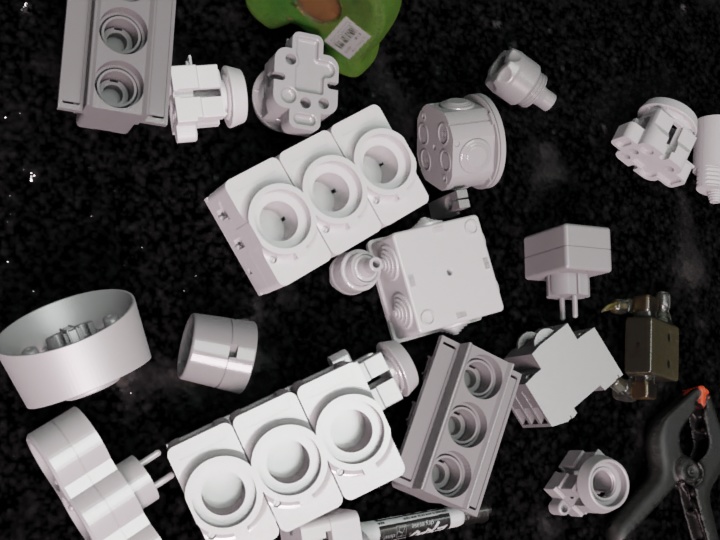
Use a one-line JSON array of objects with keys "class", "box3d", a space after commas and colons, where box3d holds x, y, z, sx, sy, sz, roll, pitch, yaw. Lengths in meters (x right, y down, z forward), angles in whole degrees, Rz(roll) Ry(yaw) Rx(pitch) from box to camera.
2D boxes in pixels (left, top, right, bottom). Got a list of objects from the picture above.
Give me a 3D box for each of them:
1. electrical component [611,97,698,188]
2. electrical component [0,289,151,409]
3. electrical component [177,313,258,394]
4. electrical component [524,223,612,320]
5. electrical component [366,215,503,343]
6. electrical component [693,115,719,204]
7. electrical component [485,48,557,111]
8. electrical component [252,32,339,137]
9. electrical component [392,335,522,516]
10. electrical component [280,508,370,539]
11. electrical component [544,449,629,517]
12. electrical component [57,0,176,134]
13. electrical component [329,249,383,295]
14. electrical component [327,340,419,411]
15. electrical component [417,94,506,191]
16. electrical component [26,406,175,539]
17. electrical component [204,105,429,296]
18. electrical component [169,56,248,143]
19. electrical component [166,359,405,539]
[{"class": "electrical component", "box3d": [0.280, -0.123, 1.003, 0.078, 0.058, 0.057, 34, 72, -15]}, {"class": "electrical component", "box3d": [-0.196, 0.053, 0.739, 0.099, 0.099, 0.064, -24, 98, -26]}, {"class": "electrical component", "box3d": [-0.107, 0.061, 0.800, 0.047, 0.055, 0.055, 13, 76, -18]}, {"class": "electrical component", "box3d": [0.180, 0.005, 0.931, 0.047, 0.066, 0.076, 4, 79, -24]}, {"class": "electrical component", "box3d": [0.063, 0.006, 0.887, 0.100, 0.048, 0.099, -14, 86, -26]}, {"class": "electrical component", "box3d": [0.343, -0.104, 1.036, 0.043, 0.043, 0.081, 11, 77, -22]}, {"class": "electrical component", "box3d": [0.146, -0.165, 0.958, 0.062, 0.043, 0.043, 31, 70, -18]}, {"class": "electrical component", "box3d": [-0.053, -0.142, 0.857, 0.058, 0.057, 0.078, 6, 78, -23]}, {"class": "electrical component", "box3d": [0.072, 0.125, 0.863, 0.079, 0.063, 0.121, 27, 71, -18]}, {"class": "electrical component", "box3d": [-0.021, 0.228, 0.810, 0.056, 0.050, 0.089, -7, 84, -24]}, {"class": "electrical component", "box3d": [0.195, 0.181, 0.913, 0.048, 0.055, 0.066, 45, 67, -11]}, {"class": "electrical component", "box3d": [-0.182, -0.168, 0.800, 0.079, 0.063, 0.121, 7, 78, -23]}, {"class": "electrical component", "box3d": [0.000, 0.000, 0.853, 0.035, 0.061, 0.035, 4, 80, -24]}, {"class": "electrical component", "box3d": [0.013, 0.086, 0.854, 0.055, 0.048, 0.066, -27, 92, -18]}, {"class": "electrical component", "box3d": [0.084, -0.105, 0.901, 0.051, 0.080, 0.080, -10, 85, -21]}, {"class": "electrical component", "box3d": [-0.167, 0.155, 0.757, 0.074, 0.052, 0.138, -32, 95, -25]}, {"class": "electrical component", "box3d": [-0.031, -0.057, 0.849, 0.150, 0.062, 0.089, -31, 94, -25]}, {"class": "electrical component", "box3d": [-0.119, -0.133, 0.833, 0.055, 0.048, 0.066, -7, 84, -18]}, {"class": "electrical component", "box3d": [-0.055, 0.137, 0.784, 0.150, 0.062, 0.089, -25, 91, -10]}]
